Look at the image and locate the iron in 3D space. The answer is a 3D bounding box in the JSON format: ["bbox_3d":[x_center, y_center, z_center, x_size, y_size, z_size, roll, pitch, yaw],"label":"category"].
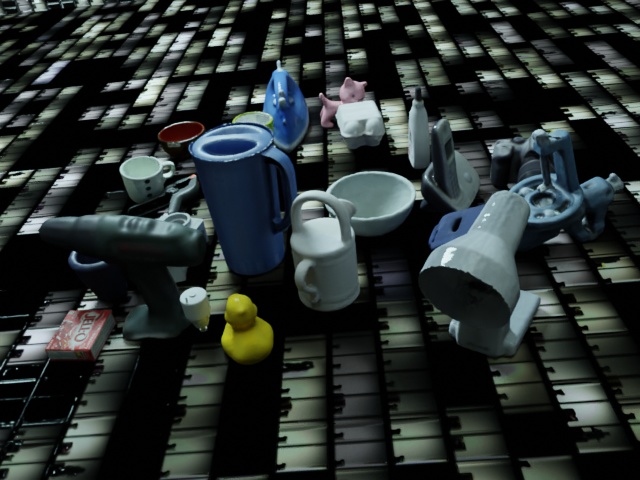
[{"bbox_3d":[-0.089,-0.336,1.407,0.118,0.142,0.258,-8,36,-1],"label":"iron"}]

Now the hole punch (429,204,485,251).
[{"bbox_3d":[0.235,-0.008,0.950,0.100,0.091,0.109,9,39,21],"label":"hole punch"}]

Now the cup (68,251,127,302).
[{"bbox_3d":[-0.347,0.052,0.963,0.118,0.095,0.091,-11,36,-6],"label":"cup"}]

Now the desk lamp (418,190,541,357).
[{"bbox_3d":[0.222,0.054,0.764,0.117,0.214,0.204,18,43,30],"label":"desk lamp"}]

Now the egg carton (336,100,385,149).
[{"bbox_3d":[0.096,-0.275,1.356,0.107,0.069,0.150,-9,36,-2],"label":"egg carton"}]

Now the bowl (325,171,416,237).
[{"bbox_3d":[0.094,-0.055,1.052,0.167,0.075,0.167,-4,36,4],"label":"bowl"}]

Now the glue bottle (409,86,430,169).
[{"bbox_3d":[0.206,-0.240,1.201,0.037,0.173,0.078,-8,36,-2],"label":"glue bottle"}]

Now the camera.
[{"bbox_3d":[0.399,-0.139,1.094,0.142,0.101,0.137,7,38,18],"label":"camera"}]

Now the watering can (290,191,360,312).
[{"bbox_3d":[0.006,0.003,0.886,0.101,0.194,0.173,-2,36,7],"label":"watering can"}]

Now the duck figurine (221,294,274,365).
[{"bbox_3d":[-0.111,0.123,0.835,0.077,0.086,0.104,-17,37,-14],"label":"duck figurine"}]

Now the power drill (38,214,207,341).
[{"bbox_3d":[-0.276,0.051,0.855,0.229,0.209,0.075,-5,36,3],"label":"power drill"}]

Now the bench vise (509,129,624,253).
[{"bbox_3d":[0.390,-0.094,0.933,0.208,0.220,0.121,-25,40,-23],"label":"bench vise"}]

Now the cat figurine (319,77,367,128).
[{"bbox_3d":[0.059,-0.349,1.421,0.128,0.118,0.067,-9,36,-2],"label":"cat figurine"}]

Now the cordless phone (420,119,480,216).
[{"bbox_3d":[0.243,-0.148,1.060,0.094,0.185,0.148,11,40,24],"label":"cordless phone"}]
